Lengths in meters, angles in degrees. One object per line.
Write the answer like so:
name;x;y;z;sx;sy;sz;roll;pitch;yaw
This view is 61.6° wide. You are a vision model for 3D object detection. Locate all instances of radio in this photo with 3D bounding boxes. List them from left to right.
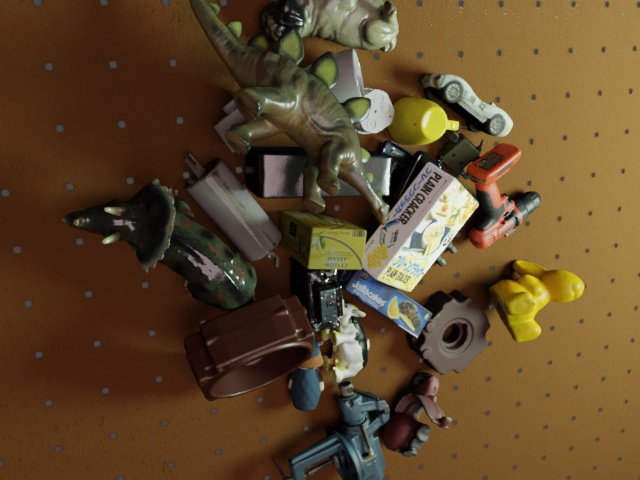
radio;-0.008;-0.114;0.895;0.229;0.131;0.073;-1;104;-21

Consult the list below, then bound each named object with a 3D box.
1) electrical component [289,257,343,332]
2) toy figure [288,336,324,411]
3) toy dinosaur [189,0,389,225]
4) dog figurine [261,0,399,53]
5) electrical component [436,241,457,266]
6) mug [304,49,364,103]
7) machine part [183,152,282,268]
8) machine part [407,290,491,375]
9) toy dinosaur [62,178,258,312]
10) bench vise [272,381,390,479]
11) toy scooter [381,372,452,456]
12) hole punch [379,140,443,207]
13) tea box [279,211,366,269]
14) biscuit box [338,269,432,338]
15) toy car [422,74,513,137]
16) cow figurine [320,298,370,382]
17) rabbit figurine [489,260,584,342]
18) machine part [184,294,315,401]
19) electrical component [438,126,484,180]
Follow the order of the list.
electrical component;-0.007;0.094;0.946;0.058;0.134;0.114;-11;105;-19
toy figure;-0.026;0.244;1.019;0.064;0.058;0.154;0;98;-27
toy dinosaur;-0.050;-0.202;0.775;0.471;0.105;0.198;45;52;-12
dog figurine;0.018;-0.344;0.879;0.190;0.121;0.172;-33;110;5
electrical component;0.233;0.008;1.078;0.094;0.021;0.063;44;85;-23
mug;0.016;-0.252;0.893;0.107;0.081;0.109;-7;111;14
machine part;-0.141;-0.048;0.891;0.079;0.079;0.243;-42;114;-7
machine part;0.272;0.194;1.122;0.179;0.056;0.179;-5;105;-21
toy dinosaur;-0.180;0.040;0.835;0.404;0.192;0.131;41;89;-23
bench vise;0.032;0.400;1.046;0.241;0.129;0.223;-19;111;-24
toy scooter;0.203;0.369;1.095;0.075;0.135;0.184;30;92;-27
hole punch;0.152;-0.112;0.993;0.115;0.092;0.142;23;92;-54
tea box;-0.002;-0.003;0.904;0.098;0.170;0.068;2;102;-20
biscuit box;0.122;0.112;1.040;0.202;0.063;0.059;34;88;-25
toy car;0.274;-0.253;1.001;0.201;0.074;0.056;28;95;-25
cow figurine;0.054;0.179;1.027;0.098;0.068;0.167;-9;110;-25
rabbit figurine;0.452;0.114;1.117;0.173;0.162;0.121;-23;110;9
machine part;-0.113;0.184;0.893;0.201;0.087;0.200;-22;154;-15
electrical component;0.274;-0.173;1.040;0.102;0.045;0.078;30;120;-22
